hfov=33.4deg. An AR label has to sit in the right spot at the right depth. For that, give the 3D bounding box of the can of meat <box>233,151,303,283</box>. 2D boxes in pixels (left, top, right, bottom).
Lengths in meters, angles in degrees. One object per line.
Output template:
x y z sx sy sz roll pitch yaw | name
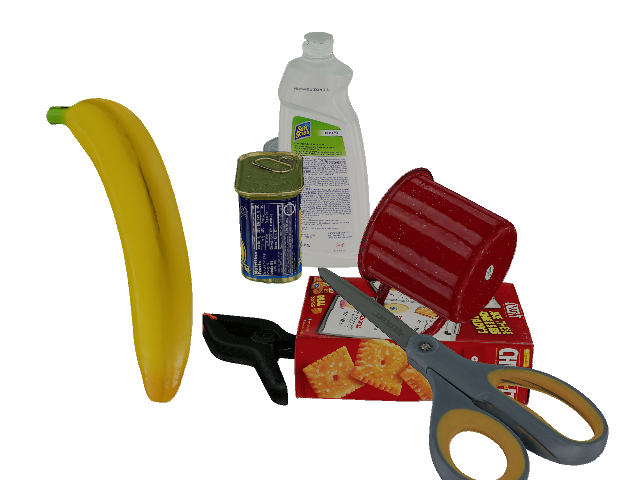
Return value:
-0.043 -0.021 0.916 0.057 0.084 0.102 -1 24 -1 | can of meat

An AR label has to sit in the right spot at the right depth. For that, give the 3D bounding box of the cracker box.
0.087 0.095 1.033 0.213 0.072 0.164 2 18 3 | cracker box

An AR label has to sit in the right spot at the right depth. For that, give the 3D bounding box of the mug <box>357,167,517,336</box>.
0.081 0.017 0.763 0.082 0.117 0.093 30 6 26 | mug

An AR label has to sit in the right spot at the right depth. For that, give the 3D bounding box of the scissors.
0.051 0.074 0.565 0.202 0.016 0.096 23 45 32 | scissors

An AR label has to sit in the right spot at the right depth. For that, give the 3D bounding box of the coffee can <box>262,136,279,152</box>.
-0.026 -0.053 1.377 0.103 0.140 0.103 3 28 -2 | coffee can

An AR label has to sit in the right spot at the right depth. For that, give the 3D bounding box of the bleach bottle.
0.007 -0.094 1.121 0.102 0.251 0.068 0 30 1 | bleach bottle

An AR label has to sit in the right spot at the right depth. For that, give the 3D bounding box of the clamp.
-0.065 0.127 1.219 0.210 0.036 0.164 14 21 30 | clamp

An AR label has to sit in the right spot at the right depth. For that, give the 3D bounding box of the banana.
-0.106 -0.008 0.618 0.037 0.198 0.070 -10 -19 -35 | banana
